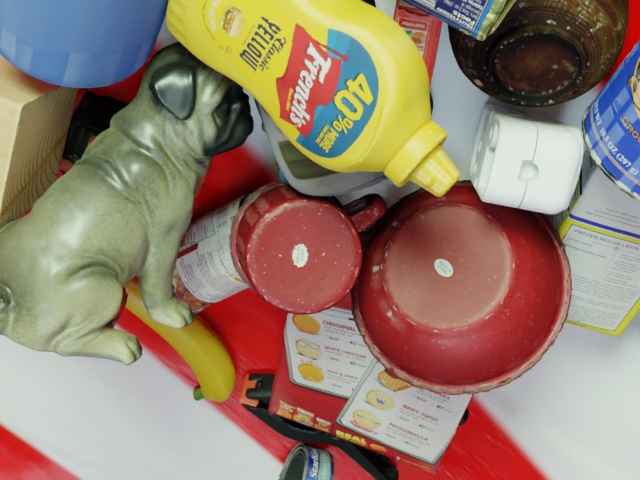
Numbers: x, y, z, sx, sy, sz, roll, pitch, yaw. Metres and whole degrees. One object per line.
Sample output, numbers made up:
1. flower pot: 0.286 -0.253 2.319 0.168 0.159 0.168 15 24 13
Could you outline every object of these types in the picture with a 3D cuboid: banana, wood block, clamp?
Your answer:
1. banana: -0.123 0.098 0.977 0.070 0.037 0.197 -7 137 18
2. wood block: -0.279 -0.091 0.704 0.206 0.090 0.090 20 111 4
3. clamp: 0.020 0.182 1.045 0.210 0.036 0.165 15 138 -7

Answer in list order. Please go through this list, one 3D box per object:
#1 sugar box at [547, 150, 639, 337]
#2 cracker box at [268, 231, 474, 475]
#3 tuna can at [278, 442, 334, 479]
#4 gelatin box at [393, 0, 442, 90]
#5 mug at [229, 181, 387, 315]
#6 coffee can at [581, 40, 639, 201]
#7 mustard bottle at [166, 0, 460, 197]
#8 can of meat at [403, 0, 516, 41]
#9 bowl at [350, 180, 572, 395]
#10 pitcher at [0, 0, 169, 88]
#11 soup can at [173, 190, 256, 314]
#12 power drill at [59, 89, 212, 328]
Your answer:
1. sugar box: 0.216 -0.004 0.788 0.093 0.048 0.176 16 136 -5
2. cracker box: 0.053 0.094 0.896 0.164 0.072 0.214 20 139 7
3. tuna can: -0.017 0.254 1.097 0.033 0.086 0.086 19 138 -14
4. gelatin box: 0.058 -0.133 0.638 0.030 0.089 0.073 10 139 3
5. mug: -0.005 0.001 0.752 0.117 0.081 0.093 -26 100 -3
6. coffee can: 0.236 -0.097 0.634 0.102 0.102 0.140 18 139 -10
7. mustard bottle: 0.004 -0.095 0.602 0.191 0.058 0.096 43 131 5
8. can of meat: 0.075 -0.162 0.576 0.084 0.102 0.057 30 138 7
9. bowl: 0.094 0.025 0.752 0.162 0.162 0.055 -4 163 15
10. pitcher: -0.129 -0.196 0.570 0.149 0.145 0.243 23 141 -6
11. soup can: -0.075 0.010 0.844 0.102 0.068 0.068 -26 128 33
12. power drill: -0.192 -0.028 0.803 0.184 0.057 0.188 23 123 -4
